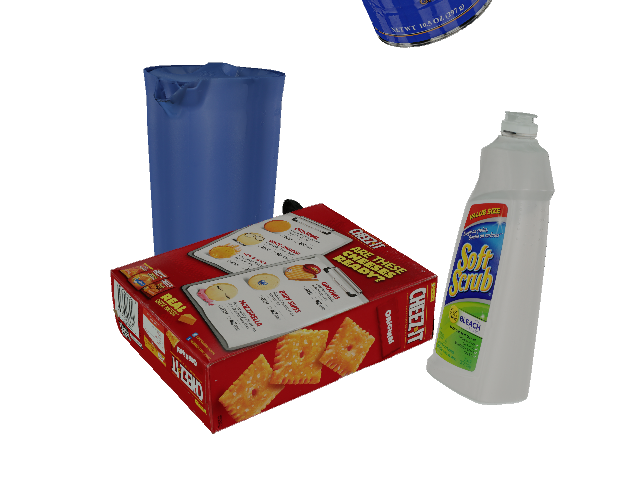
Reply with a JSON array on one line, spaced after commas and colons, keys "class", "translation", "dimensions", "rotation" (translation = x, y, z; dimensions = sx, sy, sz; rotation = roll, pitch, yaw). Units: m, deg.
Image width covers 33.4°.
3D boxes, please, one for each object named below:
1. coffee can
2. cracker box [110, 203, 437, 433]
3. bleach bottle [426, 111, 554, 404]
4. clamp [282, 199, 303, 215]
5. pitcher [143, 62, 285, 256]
[{"class": "coffee can", "translation": [0.062, -0.234, 0.809], "dimensions": [0.103, 0.102, 0.140], "rotation": [0, -43, 34]}, {"class": "cracker box", "translation": [-0.038, 0.055, 0.868], "dimensions": [0.213, 0.072, 0.164], "rotation": [-18, 34, -30]}, {"class": "bleach bottle", "translation": [0.155, 0.012, 0.944], "dimensions": [0.068, 0.251, 0.103], "rotation": [-1, 14, -27]}, {"class": "clamp", "translation": [0.007, 0.031, 1.193], "dimensions": [0.210, 0.036, 0.164], "rotation": [28, 36, 18]}, {"class": "pitcher", "translation": [-0.098, -0.051, 1.040], "dimensions": [0.149, 0.243, 0.145], "rotation": [-2, 15, -17]}]
